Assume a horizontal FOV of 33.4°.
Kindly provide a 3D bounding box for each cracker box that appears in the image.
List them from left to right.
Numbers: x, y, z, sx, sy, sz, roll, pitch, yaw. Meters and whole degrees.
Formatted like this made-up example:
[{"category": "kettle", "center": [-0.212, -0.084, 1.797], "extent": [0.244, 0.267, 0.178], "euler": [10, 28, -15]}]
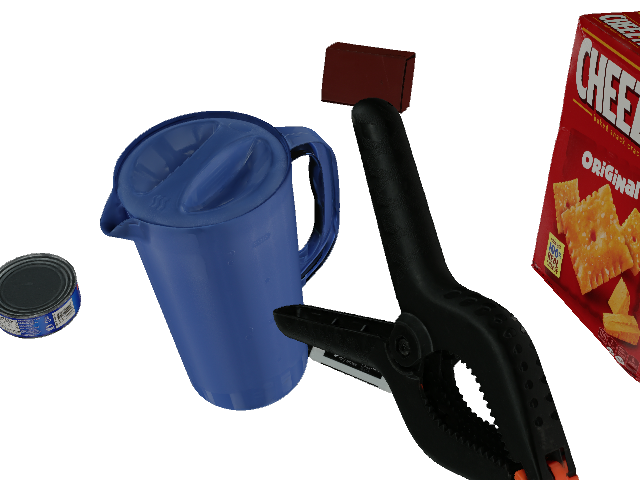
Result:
[{"category": "cracker box", "center": [0.227, -0.032, 0.750], "extent": [0.072, 0.214, 0.164], "euler": [-7, 33, -16]}]

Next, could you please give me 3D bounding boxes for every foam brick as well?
[{"category": "foam brick", "center": [0.044, -0.151, 0.989], "extent": [0.078, 0.051, 0.053], "euler": [10, 18, 12]}]

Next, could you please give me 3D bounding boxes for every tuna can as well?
[{"category": "tuna can", "center": [-0.276, 0.054, 1.030], "extent": [0.086, 0.034, 0.086], "euler": [-1, 43, 1]}]

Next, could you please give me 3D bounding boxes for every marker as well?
[{"category": "marker", "center": [0.021, 0.126, 1.104], "extent": [0.121, 0.020, 0.020], "euler": [22, 3, 6]}]

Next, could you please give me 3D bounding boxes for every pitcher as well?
[{"category": "pitcher", "center": [-0.066, 0.022, 0.864], "extent": [0.149, 0.145, 0.243], "euler": [6, -43, 15]}]

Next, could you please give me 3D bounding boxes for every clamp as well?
[{"category": "clamp", "center": [0.054, 0.039, 0.535], "extent": [0.036, 0.165, 0.210], "euler": [-13, 42, -35]}]
